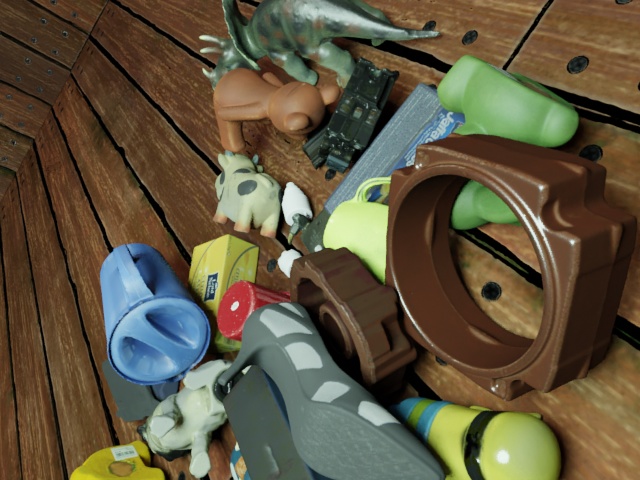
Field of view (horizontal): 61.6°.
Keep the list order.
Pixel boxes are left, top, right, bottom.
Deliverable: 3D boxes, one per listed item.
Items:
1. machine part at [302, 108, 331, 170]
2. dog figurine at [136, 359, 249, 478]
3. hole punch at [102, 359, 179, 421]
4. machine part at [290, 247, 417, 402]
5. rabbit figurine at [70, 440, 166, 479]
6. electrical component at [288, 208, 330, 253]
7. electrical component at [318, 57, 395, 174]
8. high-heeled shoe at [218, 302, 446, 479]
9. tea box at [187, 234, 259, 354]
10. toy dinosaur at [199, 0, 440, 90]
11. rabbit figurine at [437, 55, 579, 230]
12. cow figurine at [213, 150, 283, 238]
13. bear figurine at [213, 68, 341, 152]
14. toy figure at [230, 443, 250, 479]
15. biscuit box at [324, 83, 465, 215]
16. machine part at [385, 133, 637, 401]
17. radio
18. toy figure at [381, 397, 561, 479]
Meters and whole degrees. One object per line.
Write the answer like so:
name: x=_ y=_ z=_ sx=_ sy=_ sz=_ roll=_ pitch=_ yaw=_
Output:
machine part: x=-0.002 y=-0.177 z=0.836 sx=0.084 sy=0.039 sz=0.139 roll=-42 pitch=46 yaw=32
dog figurine: x=-0.176 y=0.238 z=0.777 sx=0.172 sy=0.121 sz=0.190 roll=-33 pitch=4 yaw=-26
hole punch: x=-0.291 y=0.237 z=0.907 sx=0.142 sy=0.092 sz=0.115 roll=-22 pitch=85 yaw=35
machine part: x=0.028 y=0.093 z=0.579 sx=0.180 sy=0.056 sz=0.179 roll=47 pitch=150 yaw=39
rabbit figurine: x=-0.324 y=0.415 z=0.807 sx=0.122 sy=0.162 sz=0.173 roll=28 pitch=110 yaw=38
electrical component: x=-0.002 y=-0.004 z=0.740 sx=0.078 sy=0.045 sz=0.102 roll=-47 pitch=43 yaw=21
electrical component: x=0.045 y=-0.158 z=0.720 sx=0.115 sy=0.058 sz=0.134 roll=107 pitch=-173 yaw=-88
high-heeled shoe: x=0.018 y=0.136 z=0.520 sx=0.249 sy=0.145 sz=0.086 roll=21 pitch=121 yaw=24
tea box: x=-0.159 y=0.087 z=0.842 sx=0.098 sy=0.068 sz=0.169 roll=-20 pitch=56 yaw=41
toy dinosaur: x=-0.029 y=-0.325 z=0.824 sx=0.405 sy=0.192 sz=0.131 roll=-2 pitch=71 yaw=47
rabbit figurine: x=0.184 y=-0.076 z=0.556 sx=0.159 sy=0.121 sz=0.170 roll=53 pitch=128 yaw=39
cow figurine: x=-0.123 y=-0.082 z=0.875 sx=0.195 sy=0.085 sz=0.127 roll=24 pitch=97 yaw=59
bear figurine: x=-0.065 y=-0.191 z=0.816 sx=0.196 sy=0.131 sz=0.120 roll=24 pitch=60 yaw=27
toy figure: x=-0.071 y=0.268 z=0.624 sx=0.058 sy=0.064 sz=0.154 roll=-66 pitch=9 yaw=-11
biscuit box: x=0.095 y=-0.093 z=0.673 sx=0.202 sy=0.059 sz=0.063 roll=-51 pitch=41 yaw=16
machine part: x=0.146 y=0.018 z=0.469 sx=0.202 sy=0.087 sz=0.200 roll=31 pitch=129 yaw=48
radio: x=0.000 y=0.232 z=0.551 sx=0.073 sy=0.131 sz=0.230 roll=-52 pitch=42 yaw=15
toy figure: x=0.121 y=0.185 z=0.480 sx=0.180 sy=0.089 sz=0.082 roll=-2 pitch=76 yaw=44
